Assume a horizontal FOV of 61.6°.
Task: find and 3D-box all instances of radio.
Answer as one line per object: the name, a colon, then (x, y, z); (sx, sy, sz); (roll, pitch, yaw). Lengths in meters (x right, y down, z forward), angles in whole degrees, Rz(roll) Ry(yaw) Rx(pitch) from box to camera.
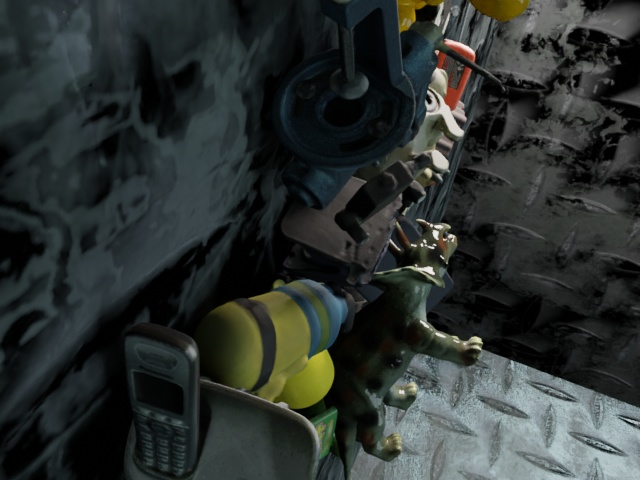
radio: (0.119, 0.051, 0.868); (0.131, 0.073, 0.229); (-46, 134, -2)

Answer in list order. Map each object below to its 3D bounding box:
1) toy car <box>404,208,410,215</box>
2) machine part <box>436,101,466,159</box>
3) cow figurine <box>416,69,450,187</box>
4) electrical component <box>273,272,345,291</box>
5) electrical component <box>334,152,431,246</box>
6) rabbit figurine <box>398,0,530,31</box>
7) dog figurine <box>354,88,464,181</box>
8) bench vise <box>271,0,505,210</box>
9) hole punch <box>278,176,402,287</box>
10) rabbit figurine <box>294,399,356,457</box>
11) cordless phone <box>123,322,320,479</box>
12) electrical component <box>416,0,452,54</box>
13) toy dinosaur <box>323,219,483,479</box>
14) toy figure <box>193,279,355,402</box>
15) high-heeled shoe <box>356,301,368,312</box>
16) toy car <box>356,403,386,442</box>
toy car: (0.115, -0.048, 0.946); (0.056, 0.074, 0.202); (75, 37, -58)
machine part: (0.211, -0.192, 1.033); (0.179, 0.056, 0.179); (-156, -90, -81)
cow figurine: (0.140, -0.161, 0.800); (0.085, 0.127, 0.194); (-34, 138, -60)
electrical component: (-0.011, 0.071, 0.659); (0.119, 0.075, 0.047); (26, 82, -77)
electrical component: (0.065, -0.039, 0.538); (0.102, 0.045, 0.078); (-35, 176, -25)
rabbit figurine: (0.148, -0.300, 0.577); (0.122, 0.173, 0.162); (-48, 157, -46)
dog figurine: (0.089, -0.110, 0.743); (0.172, 0.121, 0.190); (-58, -175, -36)
bench vise: (0.043, -0.140, 0.448); (0.223, 0.129, 0.240); (-41, 158, -9)
hole punch: (0.021, -0.007, 0.611); (0.092, 0.116, 0.142); (100, 16, -58)
rabbit figurine: (-0.021, 0.306, 0.811); (0.170, 0.121, 0.158); (-58, 154, -47)
cordless phone: (-0.068, 0.128, 0.381); (0.089, 0.147, 0.184); (-65, 169, -46)
electrical component: (0.149, -0.326, 0.765); (0.134, 0.058, 0.115); (55, 53, -71)
toy dinosaur: (0.072, 0.161, 0.727); (0.404, 0.192, 0.131); (-57, -179, 12)
toy figure: (-0.040, 0.082, 0.508); (0.180, 0.082, 0.089); (-22, 111, -42)
high-heeled shoe: (0.065, 0.130, 0.887); (0.145, 0.086, 0.248); (-31, 169, -15)
toy car: (0.076, 0.216, 0.843); (0.089, 0.053, 0.202); (-16, 110, -63)
